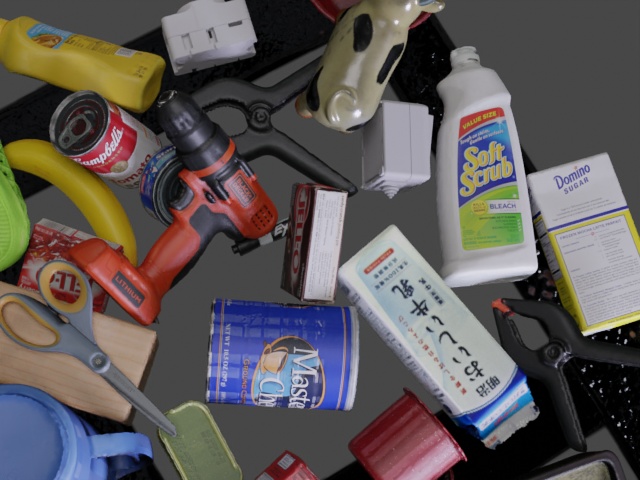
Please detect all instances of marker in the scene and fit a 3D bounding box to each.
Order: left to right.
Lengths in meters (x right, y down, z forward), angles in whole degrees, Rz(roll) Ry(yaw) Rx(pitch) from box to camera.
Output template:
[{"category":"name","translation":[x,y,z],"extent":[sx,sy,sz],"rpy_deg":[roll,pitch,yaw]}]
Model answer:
[{"category":"marker","translation":[-0.035,-0.013,1.102],"extent":[0.121,0.020,0.020],"rpy_deg":[-23,81,-10]}]

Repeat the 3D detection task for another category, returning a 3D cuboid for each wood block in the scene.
[{"category":"wood block","translation":[-0.266,0.103,1.019],"extent":[0.206,0.091,0.090],"rpy_deg":[18,77,-2]}]

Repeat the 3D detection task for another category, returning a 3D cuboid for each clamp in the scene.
[{"category":"clamp","translation":[-0.057,-0.115,1.114],"extent":[0.209,0.036,0.164],"rpy_deg":[-7,78,-11]},{"category":"clamp","translation":[0.248,0.111,1.064],"extent":[0.120,0.039,0.171],"rpy_deg":[-40,68,4]}]

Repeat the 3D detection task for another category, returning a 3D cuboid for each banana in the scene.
[{"category":"banana","translation":[-0.251,-0.046,1.083],"extent":[0.198,0.037,0.070],"rpy_deg":[36,107,6]}]

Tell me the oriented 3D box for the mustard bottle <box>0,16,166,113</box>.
[{"category":"mustard bottle","translation":[-0.259,-0.184,1.082],"extent":[0.191,0.096,0.058],"rpy_deg":[17,113,-1]}]

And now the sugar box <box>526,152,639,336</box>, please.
[{"category":"sugar box","translation":[0.283,0.005,1.116],"extent":[0.093,0.048,0.176],"rpy_deg":[-15,77,-6]}]

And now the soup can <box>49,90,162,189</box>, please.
[{"category":"soup can","translation":[-0.209,-0.097,1.053],"extent":[0.069,0.102,0.068],"rpy_deg":[-7,71,22]}]

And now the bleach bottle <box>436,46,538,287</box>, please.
[{"category":"bleach bottle","translation":[0.160,-0.081,1.115],"extent":[0.102,0.068,0.251],"rpy_deg":[-5,76,-6]}]

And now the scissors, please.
[{"category":"scissors","translation":[-0.198,0.091,0.972],"extent":[0.202,0.016,0.096],"rpy_deg":[27,75,1]}]

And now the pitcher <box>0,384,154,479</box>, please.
[{"category":"pitcher","translation":[-0.241,0.194,0.923],"extent":[0.145,0.243,0.149],"rpy_deg":[34,72,4]}]

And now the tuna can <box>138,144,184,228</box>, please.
[{"category":"tuna can","translation":[-0.136,-0.052,1.070],"extent":[0.086,0.034,0.086],"rpy_deg":[-12,114,-29]}]

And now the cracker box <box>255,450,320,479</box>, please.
[{"category":"cracker box","translation":[-0.049,0.329,0.983],"extent":[0.213,0.072,0.164],"rpy_deg":[-41,98,-13]}]

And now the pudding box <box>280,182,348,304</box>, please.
[{"category":"pudding box","translation":[-0.007,0.001,1.052],"extent":[0.039,0.090,0.113],"rpy_deg":[4,95,-14]}]

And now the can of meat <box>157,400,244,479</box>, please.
[{"category":"can of meat","translation":[-0.114,0.203,1.014],"extent":[0.057,0.084,0.102],"rpy_deg":[-28,81,-11]}]

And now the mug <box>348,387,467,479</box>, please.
[{"category":"mug","translation":[0.087,0.212,1.037],"extent":[0.081,0.093,0.117],"rpy_deg":[-39,119,-7]}]

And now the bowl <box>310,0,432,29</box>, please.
[{"category":"bowl","translation":[0.054,-0.286,1.152],"extent":[0.162,0.055,0.162],"rpy_deg":[1,78,-5]}]

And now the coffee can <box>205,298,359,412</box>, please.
[{"category":"coffee can","translation":[-0.038,0.111,1.032],"extent":[0.140,0.103,0.103],"rpy_deg":[4,77,-5]}]

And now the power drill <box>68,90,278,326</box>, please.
[{"category":"power drill","translation":[-0.145,-0.025,1.015],"extent":[0.187,0.057,0.184],"rpy_deg":[-44,126,-11]}]

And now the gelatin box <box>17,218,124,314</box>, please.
[{"category":"gelatin box","translation":[-0.246,0.028,1.053],"extent":[0.089,0.030,0.073],"rpy_deg":[19,104,0]}]
